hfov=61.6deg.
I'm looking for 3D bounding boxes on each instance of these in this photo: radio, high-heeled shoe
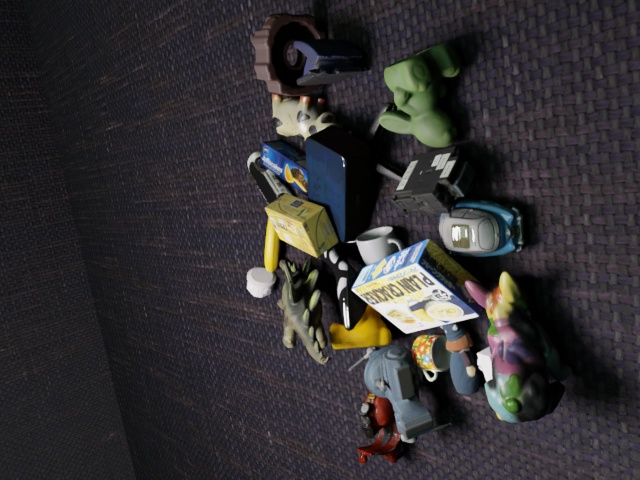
[{"bbox_3d":[0.037,-0.119,1.143,0.131,0.073,0.229,39,146,35],"label":"radio"},{"bbox_3d":[0.031,0.088,1.169,0.145,0.086,0.249,-18,46,37],"label":"high-heeled shoe"}]

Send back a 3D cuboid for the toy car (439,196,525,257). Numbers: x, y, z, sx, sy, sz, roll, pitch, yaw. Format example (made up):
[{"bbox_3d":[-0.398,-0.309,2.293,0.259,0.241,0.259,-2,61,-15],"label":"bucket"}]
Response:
[{"bbox_3d":[0.268,-0.014,0.941,0.162,0.103,0.109,10,112,49],"label":"toy car"}]

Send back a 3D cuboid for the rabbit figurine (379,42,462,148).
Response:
[{"bbox_3d":[0.176,-0.239,0.959,0.159,0.121,0.170,-4,115,52],"label":"rabbit figurine"}]

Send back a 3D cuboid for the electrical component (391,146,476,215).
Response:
[{"bbox_3d":[0.207,-0.104,0.962,0.058,0.115,0.134,41,158,-29],"label":"electrical component"}]

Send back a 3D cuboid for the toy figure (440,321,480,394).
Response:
[{"bbox_3d":[0.275,0.221,1.052,0.064,0.058,0.154,-11,90,44],"label":"toy figure"}]

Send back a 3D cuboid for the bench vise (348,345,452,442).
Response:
[{"bbox_3d":[0.161,0.312,1.167,0.223,0.129,0.241,65,170,-20],"label":"bench vise"}]

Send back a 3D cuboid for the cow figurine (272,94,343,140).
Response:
[{"bbox_3d":[-0.030,-0.258,1.207,0.195,0.085,0.127,20,112,41],"label":"cow figurine"}]

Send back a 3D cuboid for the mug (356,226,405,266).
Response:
[{"bbox_3d":[0.140,0.034,1.127,0.110,0.081,0.107,-2,114,45],"label":"mug"}]

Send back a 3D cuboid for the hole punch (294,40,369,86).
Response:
[{"bbox_3d":[0.016,-0.367,1.086,0.116,0.142,0.092,12,108,59],"label":"hole punch"}]

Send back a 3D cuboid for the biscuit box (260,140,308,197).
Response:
[{"bbox_3d":[-0.061,-0.174,1.290,0.203,0.059,0.062,37,128,35],"label":"biscuit box"}]

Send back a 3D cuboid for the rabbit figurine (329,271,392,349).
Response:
[{"bbox_3d":[0.095,0.151,1.193,0.162,0.122,0.173,-23,67,47],"label":"rabbit figurine"}]

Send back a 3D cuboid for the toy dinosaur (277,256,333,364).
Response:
[{"bbox_3d":[-0.041,0.159,1.253,0.472,0.105,0.198,-119,23,-55],"label":"toy dinosaur"}]

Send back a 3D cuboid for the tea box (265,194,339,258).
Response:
[{"bbox_3d":[-0.043,-0.036,1.208,0.170,0.068,0.098,25,145,51],"label":"tea box"}]

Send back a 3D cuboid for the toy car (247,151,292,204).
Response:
[{"bbox_3d":[-0.124,-0.135,1.379,0.202,0.056,0.073,58,144,12],"label":"toy car"}]

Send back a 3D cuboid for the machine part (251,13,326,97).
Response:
[{"bbox_3d":[-0.061,-0.389,1.133,0.056,0.179,0.179,21,118,47],"label":"machine part"}]

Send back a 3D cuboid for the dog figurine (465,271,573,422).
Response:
[{"bbox_3d":[0.315,0.164,0.896,0.108,0.191,0.219,-23,99,45],"label":"dog figurine"}]

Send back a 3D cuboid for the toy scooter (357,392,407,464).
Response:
[{"bbox_3d":[0.131,0.435,1.230,0.075,0.135,0.183,-8,96,51],"label":"toy scooter"}]
